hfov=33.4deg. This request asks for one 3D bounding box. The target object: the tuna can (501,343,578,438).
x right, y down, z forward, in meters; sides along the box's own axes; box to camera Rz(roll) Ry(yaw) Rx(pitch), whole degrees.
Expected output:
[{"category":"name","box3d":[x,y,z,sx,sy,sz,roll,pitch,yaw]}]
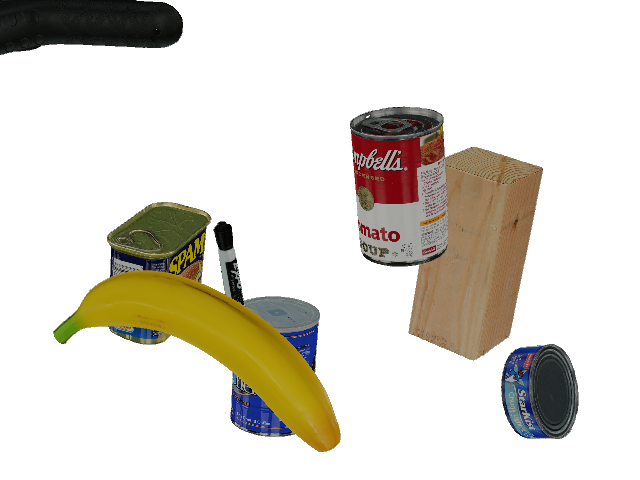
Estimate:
[{"category":"tuna can","box3d":[0.201,0.139,0.978,0.034,0.086,0.085,-10,-6,40]}]

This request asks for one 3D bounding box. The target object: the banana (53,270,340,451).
[{"category":"banana","box3d":[-0.070,0.064,0.668,0.198,0.070,0.037,21,21,13]}]

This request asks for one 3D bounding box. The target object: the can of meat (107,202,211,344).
[{"category":"can of meat","box3d":[-0.134,0.026,0.878,0.057,0.084,0.102,14,25,14]}]

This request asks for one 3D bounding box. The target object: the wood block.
[{"category":"wood block","box3d":[0.170,0.013,1.178,0.090,0.206,0.090,21,26,31]}]

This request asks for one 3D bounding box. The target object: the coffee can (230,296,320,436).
[{"category":"coffee can","box3d":[-0.056,0.150,1.286,0.103,0.140,0.103,3,17,-1]}]

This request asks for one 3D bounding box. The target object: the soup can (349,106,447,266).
[{"category":"soup can","box3d":[0.059,-0.040,0.787,0.068,0.102,0.068,-5,24,2]}]

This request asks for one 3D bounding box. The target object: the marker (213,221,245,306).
[{"category":"marker","box3d":[-0.094,0.035,1.115,0.020,0.121,0.020,-5,29,3]}]

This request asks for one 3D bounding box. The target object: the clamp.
[{"category":"clamp","box3d":[-0.170,-0.134,0.621,0.171,0.039,0.120,-4,22,-10]}]
